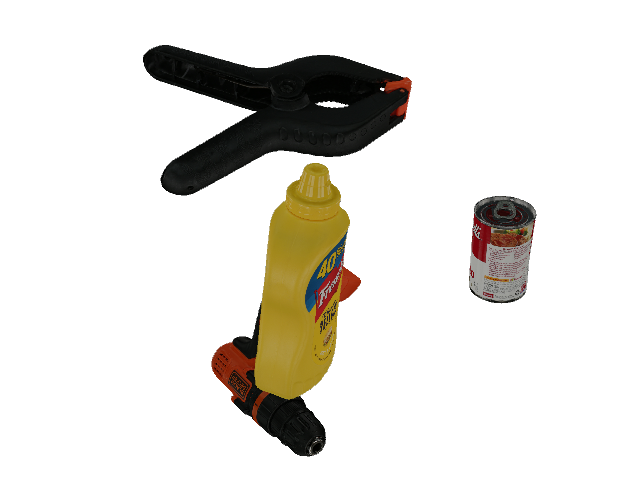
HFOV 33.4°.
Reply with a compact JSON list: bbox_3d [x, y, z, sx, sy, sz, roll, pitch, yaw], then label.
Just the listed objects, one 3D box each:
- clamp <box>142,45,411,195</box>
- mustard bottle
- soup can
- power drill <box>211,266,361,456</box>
[{"bbox_3d":[-0.027,-0.075,0.663,0.171,0.120,0.039,-1,-33,-3],"label":"clamp"},{"bbox_3d":[-0.012,0.025,0.837,0.058,0.192,0.096,19,36,18],"label":"mustard bottle"},{"bbox_3d":[0.203,0.010,1.195,0.068,0.102,0.068,-1,32,0],"label":"soup can"},{"bbox_3d":[-0.029,0.106,1.104,0.057,0.188,0.185,13,16,-44],"label":"power drill"}]
